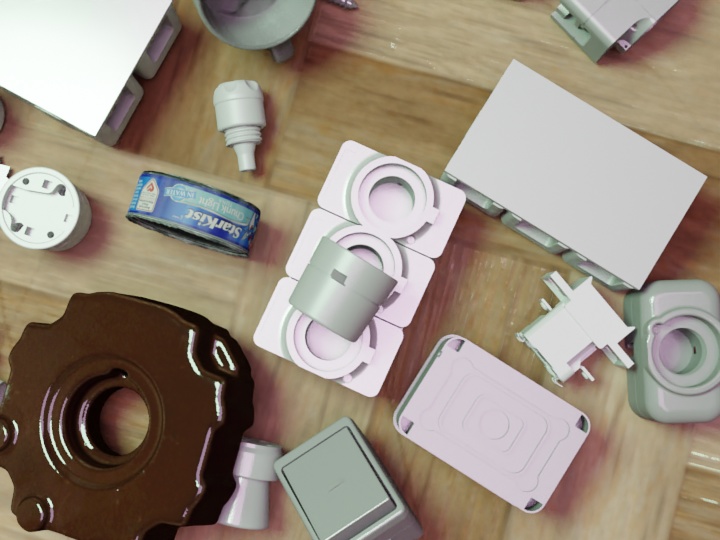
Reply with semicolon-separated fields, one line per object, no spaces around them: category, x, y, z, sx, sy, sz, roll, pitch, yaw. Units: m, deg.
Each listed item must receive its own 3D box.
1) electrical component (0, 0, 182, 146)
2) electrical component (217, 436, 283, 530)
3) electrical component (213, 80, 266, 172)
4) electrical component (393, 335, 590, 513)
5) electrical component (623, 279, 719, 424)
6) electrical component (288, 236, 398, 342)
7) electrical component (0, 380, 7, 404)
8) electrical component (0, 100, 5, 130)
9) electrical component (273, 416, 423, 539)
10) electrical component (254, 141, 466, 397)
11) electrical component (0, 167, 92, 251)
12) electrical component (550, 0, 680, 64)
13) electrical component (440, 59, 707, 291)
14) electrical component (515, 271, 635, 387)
electrical component;-0.231;-0.176;0.740;0.186;0.060;0.105;28;86;2
electrical component;-0.078;0.143;0.726;0.045;0.045;0.055;12;86;0
electrical component;-0.082;-0.099;0.749;0.035;0.035;0.061;-8;88;-1
electrical component;0.087;0.102;0.724;0.113;0.057;0.078;32;86;2
electrical component;0.214;0.055;0.728;0.054;0.059;0.095;-2;86;-1
electrical component;-0.012;0.013;0.669;0.055;0.055;0.047;32;90;2
electrical component;-0.279;0.066;0.730;0.077;0.044;0.079;21;86;1
electrical component;-0.273;-0.111;0.737;0.045;0.055;0.045;0;86;-1
electrical component;-0.012;0.144;0.706;0.062;0.061;0.096;-33;56;-3
electrical component;0.000;0.000;0.729;0.089;0.061;0.150;25;86;1
electrical component;-0.214;-0.039;0.737;0.055;0.047;0.055;0;86;-1
electrical component;0.188;-0.193;0.750;0.089;0.050;0.055;-43;87;-3
electrical component;0.141;-0.061;0.734;0.150;0.061;0.089;32;87;2
electrical component;0.145;0.042;0.737;0.064;0.042;0.081;-39;87;-2
